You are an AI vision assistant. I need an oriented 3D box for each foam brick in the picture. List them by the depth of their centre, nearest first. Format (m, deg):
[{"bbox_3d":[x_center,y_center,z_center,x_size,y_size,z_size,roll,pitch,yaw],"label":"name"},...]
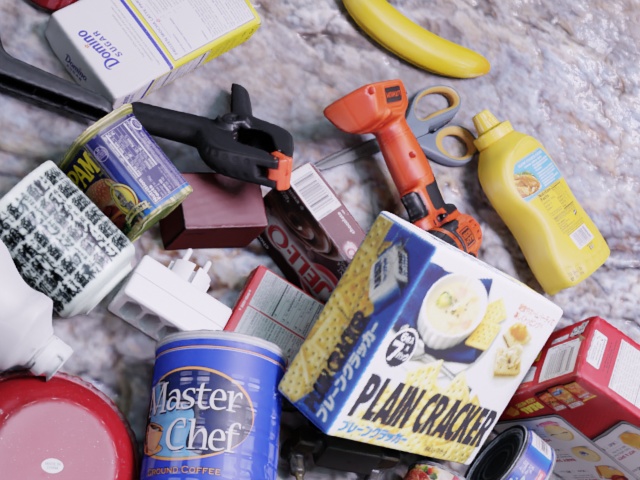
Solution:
[{"bbox_3d":[-0.091,-0.025,0.898,0.078,0.053,0.051,-2,70,-30],"label":"foam brick"}]

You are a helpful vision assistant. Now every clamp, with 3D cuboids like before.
[{"bbox_3d":[-0.289,-0.130,0.845,0.210,0.036,0.164,46,59,0],"label":"clamp"},{"bbox_3d":[-0.086,-0.087,0.891,0.120,0.039,0.172,-16,33,-23],"label":"clamp"}]

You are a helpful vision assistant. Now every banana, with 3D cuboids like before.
[{"bbox_3d":[0.091,-0.215,1.091,0.197,0.037,0.069,35,57,-12],"label":"banana"}]

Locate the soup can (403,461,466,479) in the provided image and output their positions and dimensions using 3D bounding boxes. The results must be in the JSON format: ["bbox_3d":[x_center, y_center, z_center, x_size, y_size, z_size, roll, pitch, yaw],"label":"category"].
[{"bbox_3d":[0.081,0.241,0.868,0.068,0.069,0.102,41,56,-8],"label":"soup can"}]

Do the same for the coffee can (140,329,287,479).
[{"bbox_3d":[-0.080,0.150,0.797,0.102,0.103,0.140,15,63,-23],"label":"coffee can"}]

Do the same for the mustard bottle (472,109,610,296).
[{"bbox_3d":[0.209,-0.045,1.062,0.096,0.058,0.191,-32,90,-43],"label":"mustard bottle"}]

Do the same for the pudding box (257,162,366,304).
[{"bbox_3d":[-0.006,0.001,0.912,0.039,0.090,0.113,-32,86,-36],"label":"pudding box"}]

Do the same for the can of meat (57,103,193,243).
[{"bbox_3d":[-0.156,-0.046,0.843,0.057,0.102,0.084,-40,94,-34],"label":"can of meat"}]

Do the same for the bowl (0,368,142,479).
[{"bbox_3d":[-0.195,0.163,0.758,0.161,0.055,0.162,11,64,-24],"label":"bowl"}]

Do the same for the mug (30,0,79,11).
[{"bbox_3d":[-0.227,-0.253,0.903,0.117,0.082,0.093,24,57,-14],"label":"mug"}]

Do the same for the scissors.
[{"bbox_3d":[0.086,-0.086,1.045,0.096,0.016,0.201,50,55,-1],"label":"scissors"}]

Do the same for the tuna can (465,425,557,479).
[{"bbox_3d":[0.161,0.201,0.919,0.033,0.086,0.086,41,56,-6],"label":"tuna can"}]

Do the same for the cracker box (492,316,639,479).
[{"bbox_3d":[0.264,0.165,0.944,0.213,0.164,0.072,34,59,-12],"label":"cracker box"}]

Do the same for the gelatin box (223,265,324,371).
[{"bbox_3d":[-0.034,0.075,0.896,0.089,0.030,0.073,33,62,-10],"label":"gelatin box"}]

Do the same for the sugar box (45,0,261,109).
[{"bbox_3d":[-0.145,-0.188,0.945,0.176,0.048,0.093,-35,88,-31],"label":"sugar box"}]

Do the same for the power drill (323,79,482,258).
[{"bbox_3d":[0.074,-0.047,0.947,0.187,0.057,0.184,64,22,-1],"label":"power drill"}]

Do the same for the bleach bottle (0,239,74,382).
[{"bbox_3d":[-0.275,0.003,0.757,0.251,0.103,0.068,42,24,-6],"label":"bleach bottle"}]
